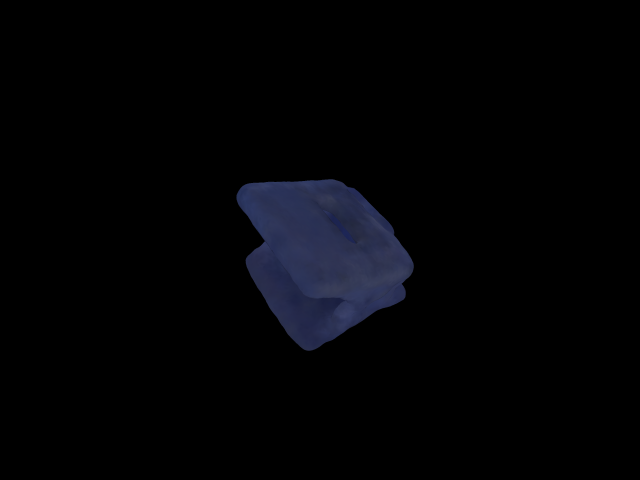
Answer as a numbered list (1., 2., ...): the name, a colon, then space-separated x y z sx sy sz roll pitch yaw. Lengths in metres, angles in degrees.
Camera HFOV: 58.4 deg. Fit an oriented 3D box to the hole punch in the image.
1. hole punch: 0.004 0.001 0.400 0.101 0.091 0.108 -27 57 -19
